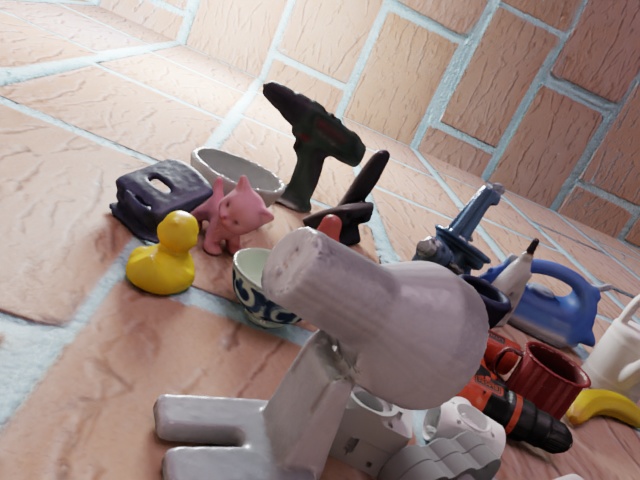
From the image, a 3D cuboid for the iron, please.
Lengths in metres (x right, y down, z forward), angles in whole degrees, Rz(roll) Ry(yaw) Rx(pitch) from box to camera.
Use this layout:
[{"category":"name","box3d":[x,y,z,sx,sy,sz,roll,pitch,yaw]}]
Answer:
[{"category":"iron","box3d":[0.410,0.095,1.080,0.258,0.141,0.119,25,19,-1]}]

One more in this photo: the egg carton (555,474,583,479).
[{"category":"egg carton","box3d":[0.218,0.266,0.499,0.151,0.069,0.107,8,25,-41]}]

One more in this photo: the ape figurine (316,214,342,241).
[{"category":"ape figurine","box3d":[0.008,0.003,0.893,0.077,0.092,0.076,30,19,12]}]

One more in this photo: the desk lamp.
[{"category":"desk lamp","box3d":[0.004,0.098,0.450,0.204,0.213,0.117,14,22,-31]}]

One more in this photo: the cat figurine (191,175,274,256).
[{"category":"cat figurine","box3d":[-0.123,-0.042,0.806,0.067,0.117,0.127,7,26,-43]}]

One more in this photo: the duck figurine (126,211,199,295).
[{"category":"duck figurine","box3d":[-0.173,0.008,0.661,0.077,0.086,0.105,27,19,5]}]

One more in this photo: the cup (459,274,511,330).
[{"category":"cup","box3d":[0.234,0.110,0.891,0.091,0.095,0.118,29,19,9]}]

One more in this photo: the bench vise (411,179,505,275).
[{"category":"bench vise","box3d":[0.256,-0.002,1.022,0.121,0.219,0.208,31,20,16]}]

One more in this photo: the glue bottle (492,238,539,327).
[{"category":"glue bottle","box3d":[0.334,0.072,0.995,0.078,0.173,0.037,8,25,-41]}]

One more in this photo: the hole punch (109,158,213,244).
[{"category":"hole punch","box3d":[-0.214,-0.057,0.774,0.108,0.091,0.101,36,21,28]}]

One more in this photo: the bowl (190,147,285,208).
[{"category":"bowl","box3d":[-0.147,-0.089,0.965,0.167,0.074,0.167,23,19,-8]}]

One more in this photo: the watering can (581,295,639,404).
[{"category":"watering can","box3d":[0.522,0.174,0.934,0.101,0.194,0.172,21,19,-11]}]

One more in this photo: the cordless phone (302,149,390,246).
[{"category":"cordless phone","box3d":[0.057,-0.086,1.046,0.094,0.185,0.148,31,20,16]}]

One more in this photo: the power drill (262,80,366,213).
[{"category":"power drill","box3d":[-0.037,-0.170,1.112,0.230,0.208,0.075,22,19,-10]}]
